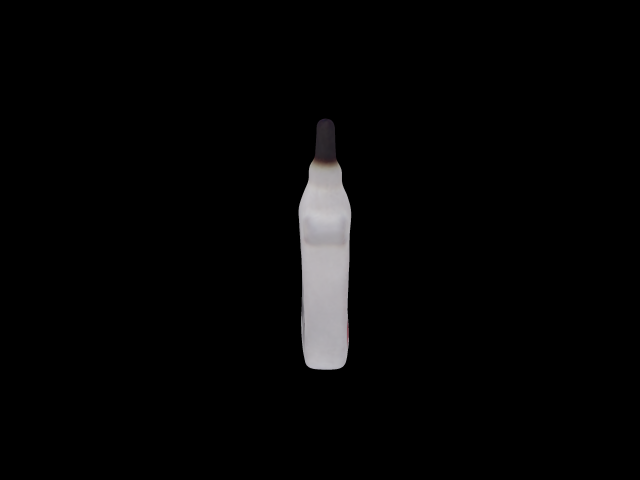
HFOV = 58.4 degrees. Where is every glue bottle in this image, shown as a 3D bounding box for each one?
[{"bbox_3d":[0.004,0.001,0.400,0.037,0.173,0.078,-1,28,-2],"label":"glue bottle"}]
